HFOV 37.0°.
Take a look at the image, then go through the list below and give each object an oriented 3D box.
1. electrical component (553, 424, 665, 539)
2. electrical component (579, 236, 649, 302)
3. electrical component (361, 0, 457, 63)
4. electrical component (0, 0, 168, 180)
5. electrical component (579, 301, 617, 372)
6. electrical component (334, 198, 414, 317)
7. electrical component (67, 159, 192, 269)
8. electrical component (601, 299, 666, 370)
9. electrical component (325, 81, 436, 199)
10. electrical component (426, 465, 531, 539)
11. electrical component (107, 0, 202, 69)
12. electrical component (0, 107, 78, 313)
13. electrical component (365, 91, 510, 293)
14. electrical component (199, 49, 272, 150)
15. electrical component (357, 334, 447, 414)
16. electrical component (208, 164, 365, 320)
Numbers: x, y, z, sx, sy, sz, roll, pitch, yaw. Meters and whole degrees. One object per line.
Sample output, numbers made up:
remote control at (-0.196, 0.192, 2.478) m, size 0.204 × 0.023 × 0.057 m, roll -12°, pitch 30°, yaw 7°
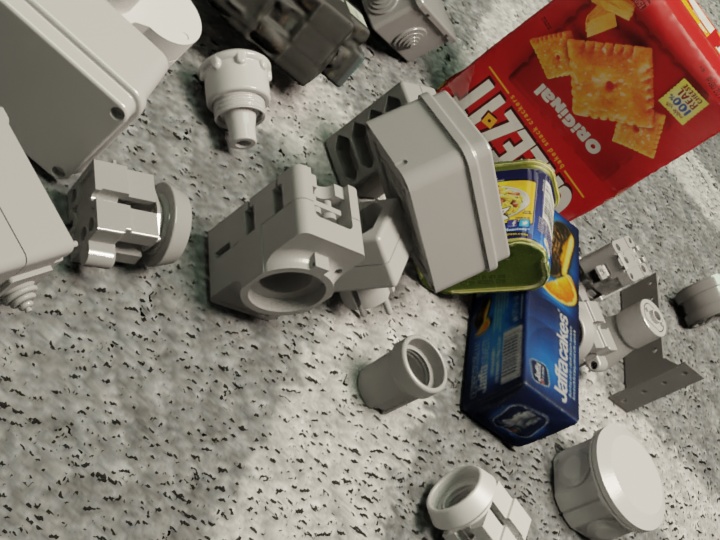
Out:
electrical component at (0.185, 0.159, 0.797) m, size 0.080 × 0.051 × 0.080 m, roll 28°, pitch 45°, yaw -33°
electrical component at (0.212, 0.002, 0.934) m, size 0.081 × 0.064 × 0.042 m, roll -18°, pitch 79°, yaw -54°
electrical component at (0.032, -0.230, 0.897) m, size 0.100 × 0.048 × 0.099 m, roll 22°, pitch 46°, yaw -65°
electrical component at (-0.172, -0.114, 0.577) m, size 0.113 × 0.078 × 0.057 m, roll 42°, pitch 36°, yaw -19°
electrical component at (0.173, 0.052, 0.870) m, size 0.055 × 0.048 × 0.066 m, roll 7°, pitch 59°, yaw -55°
electrical component at (0.000, 0.000, 0.702) m, size 0.047 × 0.066 × 0.076 m, roll -65°, pitch 142°, yaw -49°
electrical component at (-0.127, -0.028, 0.592) m, size 0.055 × 0.048 × 0.066 m, roll 11°, pitch 56°, yaw -35°
electrical component at (0.224, 0.052, 0.909) m, size 0.044 × 0.065 × 0.044 m, roll 28°, pitch 45°, yaw -33°
electrical component at (0.033, -0.091, 0.785) m, size 0.076 × 0.083 × 0.047 m, roll 2°, pitch 62°, yaw -48°
electrical component at (0.074, 0.157, 0.680) m, size 0.055 × 0.048 × 0.066 m, roll 54°, pitch 36°, yaw -17°
electrical component at (-0.152, -0.168, 0.642) m, size 0.138 × 0.074 × 0.052 m, roll 10°, pitch 57°, yaw -44°
electrical component at (-0.185, -0.019, 0.504) m, size 0.061 × 0.062 × 0.096 m, roll -24°, pitch 83°, yaw -53°
electrical component at (0.053, -0.051, 0.709) m, size 0.113 × 0.057 × 0.078 m, roll 72°, pitch -8°, yaw -46°
electrical component at (-0.080, -0.110, 0.707) m, size 0.048 × 0.048 × 0.062 m, roll 11°, pitch 64°, yaw -44°
electrical component at (0.026, 0.068, 0.690) m, size 0.040 × 0.046 × 0.040 m, roll 28°, pitch 45°, yaw -33°
electrical component at (-0.045, -0.011, 0.633) m, size 0.050 × 0.089 × 0.055 m, roll 21°, pitch 49°, yaw -38°
